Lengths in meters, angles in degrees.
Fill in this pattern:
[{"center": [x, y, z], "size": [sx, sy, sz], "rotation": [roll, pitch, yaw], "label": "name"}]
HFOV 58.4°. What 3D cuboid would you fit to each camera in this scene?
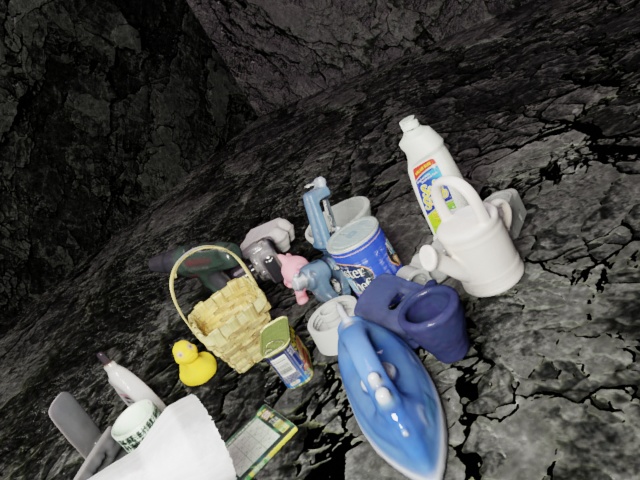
[{"center": [-0.159, 0.060, 1.384], "size": [0.137, 0.101, 0.143], "rotation": [-33, 21, 0], "label": "camera"}]

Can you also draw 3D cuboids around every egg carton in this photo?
[{"center": [-0.139, 0.001, 1.526], "size": [0.150, 0.069, 0.107], "rotation": [-22, 23, 24], "label": "egg carton"}]

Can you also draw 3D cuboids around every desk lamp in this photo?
[{"center": [-0.172, 0.321, 0.679], "size": [0.203, 0.214, 0.117], "rotation": [-41, 23, -21], "label": "desk lamp"}]

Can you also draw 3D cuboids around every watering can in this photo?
[{"center": [0.227, -0.010, 0.877], "size": [0.100, 0.194, 0.173], "rotation": [-10, 31, 44], "label": "watering can"}]

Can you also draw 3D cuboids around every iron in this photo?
[{"center": [0.079, 0.182, 0.736], "size": [0.118, 0.142, 0.258], "rotation": [-32, 21, 1], "label": "iron"}]

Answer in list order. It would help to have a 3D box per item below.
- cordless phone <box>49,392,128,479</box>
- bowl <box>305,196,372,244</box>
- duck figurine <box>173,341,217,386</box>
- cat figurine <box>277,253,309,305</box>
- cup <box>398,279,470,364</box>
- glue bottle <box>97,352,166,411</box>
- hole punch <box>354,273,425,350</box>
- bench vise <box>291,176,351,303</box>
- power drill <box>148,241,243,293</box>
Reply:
[{"center": [-0.409, 0.360, 0.960], "size": [0.094, 0.185, 0.147], "rotation": [-24, 23, 21], "label": "cordless phone"}, {"center": [0.054, -0.024, 1.308], "size": [0.167, 0.075, 0.167], "rotation": [-27, 22, 12], "label": "bowl"}, {"center": [-0.264, 0.240, 1.158], "size": [0.078, 0.086, 0.104], "rotation": [-43, 24, -25], "label": "duck figurine"}, {"center": [-0.048, 0.066, 1.193], "size": [0.067, 0.118, 0.127], "rotation": [-32, 21, 1], "label": "cat figurine"}, {"center": [0.171, 0.118, 0.813], "size": [0.091, 0.095, 0.118], "rotation": [-22, 24, 24], "label": "cup"}, {"center": [-0.370, 0.278, 1.099], "size": [0.078, 0.173, 0.037], "rotation": [-13, 29, 40], "label": "glue bottle"}, {"center": [0.124, 0.108, 0.905], "size": [0.100, 0.091, 0.109], "rotation": [-8, 32, 46], "label": "hole punch"}, {"center": [0.019, 0.002, 1.100], "size": [0.121, 0.220, 0.208], "rotation": [-12, 29, 41], "label": "bench vise"}, {"center": [-0.250, 0.094, 1.284], "size": [0.229, 0.209, 0.076], "rotation": [-21, 24, 27], "label": "power drill"}]
